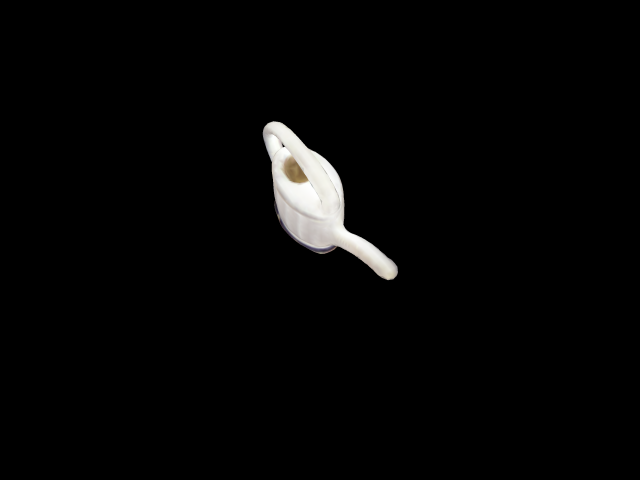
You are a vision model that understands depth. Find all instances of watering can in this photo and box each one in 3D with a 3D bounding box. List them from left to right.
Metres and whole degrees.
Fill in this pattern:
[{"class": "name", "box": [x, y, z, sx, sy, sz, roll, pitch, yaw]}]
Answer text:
[{"class": "watering can", "box": [0.003, -0.043, 0.850, 0.105, 0.352, 0.220, -30, -22, -13]}]
